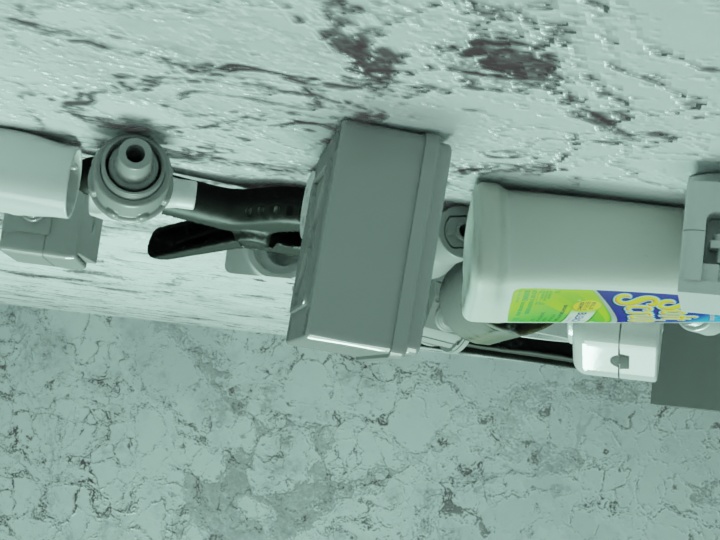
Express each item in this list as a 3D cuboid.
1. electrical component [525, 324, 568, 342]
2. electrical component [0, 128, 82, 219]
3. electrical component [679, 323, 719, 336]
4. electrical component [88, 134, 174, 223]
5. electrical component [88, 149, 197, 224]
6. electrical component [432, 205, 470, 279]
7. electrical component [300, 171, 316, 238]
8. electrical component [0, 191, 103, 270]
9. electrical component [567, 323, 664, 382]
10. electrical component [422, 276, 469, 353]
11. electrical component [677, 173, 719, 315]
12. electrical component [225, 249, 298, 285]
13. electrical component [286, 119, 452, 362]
[{"bbox_3d":[0.154,0.041,1.010,0.099,0.064,0.099,7,161,2],"label":"electrical component"},{"bbox_3d":[-0.210,-0.055,0.654,0.077,0.043,0.079,9,170,-6],"label":"electrical component"},{"bbox_3d":[0.280,0.030,0.894,0.062,0.043,0.043,13,171,-37],"label":"electrical component"},{"bbox_3d":[-0.124,-0.054,0.589,0.048,0.048,0.062,9,167,-13],"label":"electrical component"},{"bbox_3d":[-0.130,-0.049,0.644,0.062,0.043,0.043,7,174,-12],"label":"electrical component"},{"bbox_3d":[0.056,-0.020,0.709,0.044,0.044,0.065,9,169,-18],"label":"electrical component"},{"bbox_3d":[-0.004,-0.034,0.631,0.055,0.045,0.045,9,173,-13],"label":"electrical component"},{"bbox_3d":[-0.217,-0.037,0.764,0.061,0.061,0.096,8,174,-8],"label":"electrical component"},{"bbox_3d":[0.172,0.024,0.715,0.059,0.095,0.053,5,137,17],"label":"electrical component"},{"bbox_3d":[0.076,0.033,0.990,0.051,0.080,0.080,15,171,-18],"label":"electrical component"},{"bbox_3d":[0.234,-0.008,0.519,0.150,0.061,0.089,5,173,18],"label":"electrical component"},{"bbox_3d":[-0.052,-0.016,0.819,0.089,0.050,0.056,5,173,12],"label":"electrical component"},{"bbox_3d":[0.001,-0.011,0.550,0.056,0.108,0.109,11,173,-8],"label":"electrical component"}]
